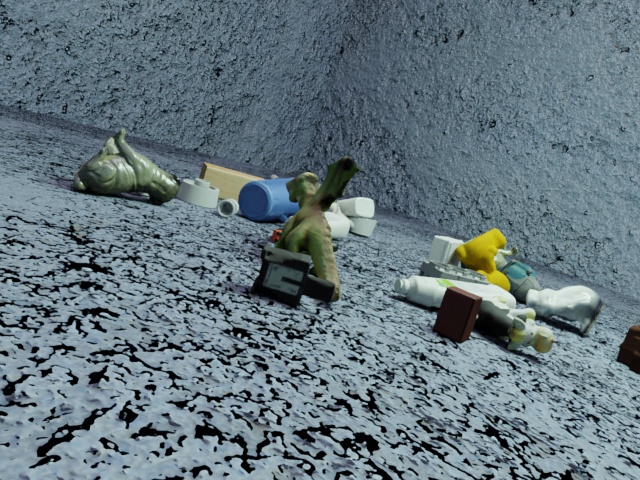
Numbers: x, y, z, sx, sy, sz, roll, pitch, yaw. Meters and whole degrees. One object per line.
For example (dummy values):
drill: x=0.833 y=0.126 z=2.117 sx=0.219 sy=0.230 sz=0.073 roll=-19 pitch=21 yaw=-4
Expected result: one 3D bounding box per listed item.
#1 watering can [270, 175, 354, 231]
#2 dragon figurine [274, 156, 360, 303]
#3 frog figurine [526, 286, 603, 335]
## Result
watering can: x=-0.041 y=-0.133 z=1.668 sx=0.349 sy=0.104 sz=0.222 roll=33 pitch=-4 yaw=10
dragon figurine: x=0.003 y=-0.049 z=0.978 sx=0.121 sy=0.242 sz=0.414 roll=20 pitch=5 yaw=-25
frog figurine: x=0.599 y=0.152 z=1.268 sx=0.161 sy=0.120 sz=0.139 roll=34 pitch=34 yaw=24
